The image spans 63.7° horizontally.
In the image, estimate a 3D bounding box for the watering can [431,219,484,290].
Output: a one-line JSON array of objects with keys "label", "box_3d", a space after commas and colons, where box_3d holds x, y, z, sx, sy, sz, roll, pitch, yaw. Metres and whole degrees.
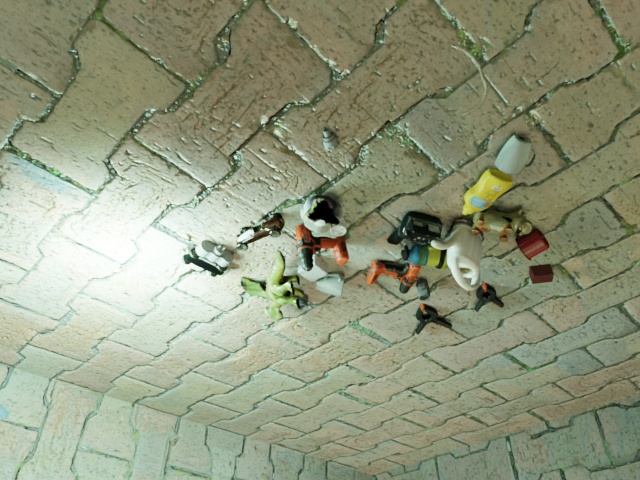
[{"label": "watering can", "box_3d": [0.471, 0.025, 1.733, 0.103, 0.229, 0.342, -9, 141, 36]}]

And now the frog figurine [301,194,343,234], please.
[{"label": "frog figurine", "box_3d": [0.005, -0.086, 1.710, 0.137, 0.123, 0.158, -10, 175, -3]}]

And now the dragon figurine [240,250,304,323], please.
[{"label": "dragon figurine", "box_3d": [-0.200, 0.182, 2.003, 0.242, 0.125, 0.401, -4, 130, 17]}]
